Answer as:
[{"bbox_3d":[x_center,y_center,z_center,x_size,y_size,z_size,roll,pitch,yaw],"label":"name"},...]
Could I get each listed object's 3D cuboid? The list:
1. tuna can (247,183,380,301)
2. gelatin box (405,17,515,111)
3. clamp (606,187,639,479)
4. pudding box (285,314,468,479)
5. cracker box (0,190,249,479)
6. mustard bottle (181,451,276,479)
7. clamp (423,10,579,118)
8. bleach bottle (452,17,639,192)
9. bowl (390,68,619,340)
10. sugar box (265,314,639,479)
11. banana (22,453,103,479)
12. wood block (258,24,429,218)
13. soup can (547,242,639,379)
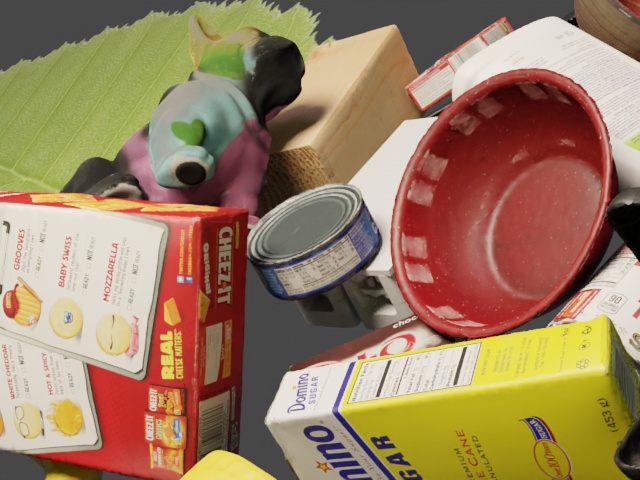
[{"bbox_3d":[-0.005,0.001,0.697,0.086,0.033,0.086,-23,27,12],"label":"tuna can"},{"bbox_3d":[0.126,-0.156,0.949,0.089,0.030,0.073,-33,4,36],"label":"gelatin box"},{"bbox_3d":[0.177,0.051,0.483,0.039,0.171,0.120,3,81,47],"label":"clamp"},{"bbox_3d":[0.035,0.091,0.629,0.113,0.039,0.090,-22,26,11],"label":"pudding box"},{"bbox_3d":[-0.153,0.055,0.684,0.214,0.164,0.072,5,8,25],"label":"cracker box"},{"bbox_3d":[-0.089,0.196,0.540,0.191,0.058,0.096,-41,39,-24],"label":"mustard bottle"},{"bbox_3d":[0.191,-0.144,0.896,0.209,0.036,0.165,-39,19,-24],"label":"clamp"},{"bbox_3d":[0.195,-0.052,0.649,0.102,0.068,0.251,-32,45,-14],"label":"bleach bottle"},{"bbox_3d":[0.116,-0.015,0.621,0.162,0.055,0.162,-26,54,42],"label":"bowl"},{"bbox_3d":[0.070,0.097,0.524,0.176,0.093,0.048,-16,28,26],"label":"sugar box"},{"bbox_3d":[-0.191,0.149,0.737,0.069,0.037,0.198,-10,17,-22],"label":"banana"},{"bbox_3d":[0.012,-0.092,0.926,0.091,0.090,0.205,-11,31,33],"label":"wood block"},{"bbox_3d":[0.172,0.037,0.558,0.102,0.068,0.069,-42,29,-24],"label":"soup can"}]
